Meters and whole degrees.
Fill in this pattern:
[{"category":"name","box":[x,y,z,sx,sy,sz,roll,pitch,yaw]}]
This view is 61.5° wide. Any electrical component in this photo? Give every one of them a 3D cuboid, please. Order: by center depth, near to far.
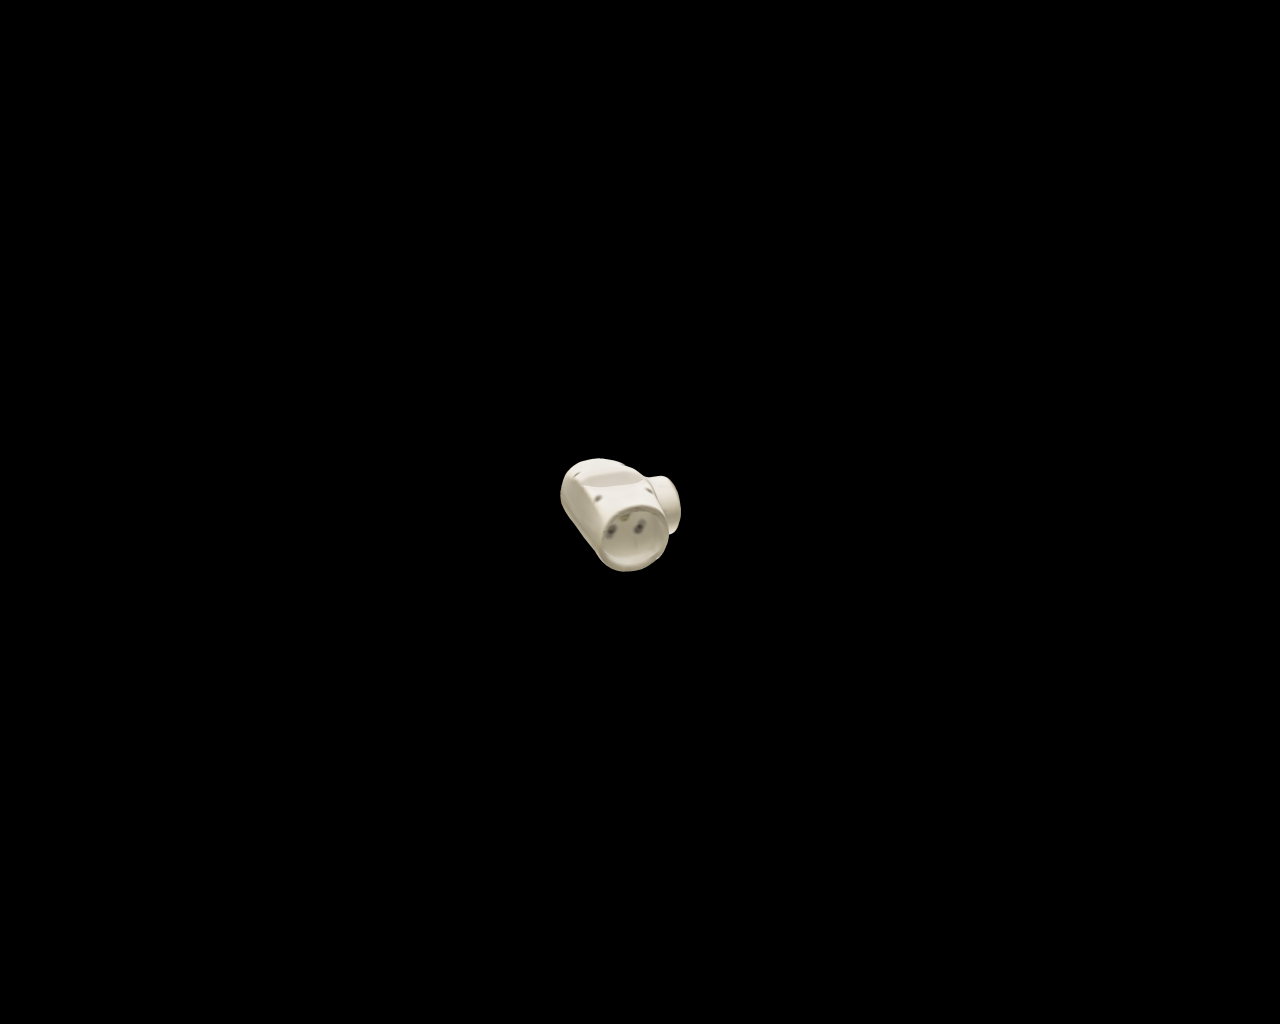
[{"category":"electrical component","box":[0.001,-0.003,0.650,0.079,0.043,0.077,-8,26,-18]}]
